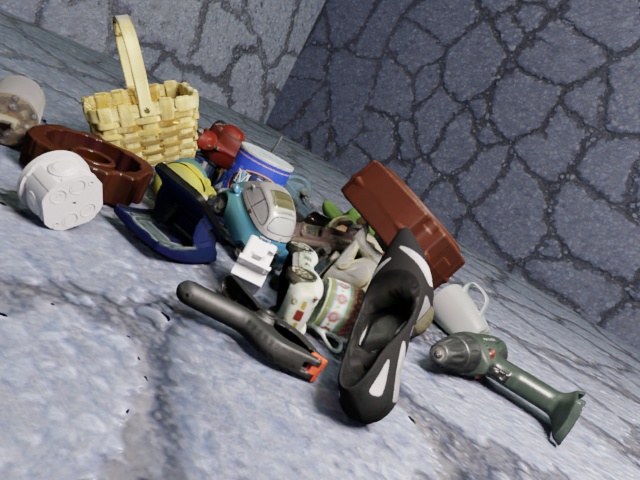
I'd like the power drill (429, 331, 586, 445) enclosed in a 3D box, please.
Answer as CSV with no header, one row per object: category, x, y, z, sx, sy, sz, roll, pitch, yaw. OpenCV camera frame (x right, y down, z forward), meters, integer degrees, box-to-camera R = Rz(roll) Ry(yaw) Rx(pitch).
power drill,0.278,0.209,0.800,0.208,0.086,0.232,26,7,27

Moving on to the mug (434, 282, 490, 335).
mug,0.274,0.139,1.006,0.080,0.109,0.107,31,19,-48

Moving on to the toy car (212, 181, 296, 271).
toy car,-0.089,-0.036,0.827,0.109,0.103,0.162,14,41,-43

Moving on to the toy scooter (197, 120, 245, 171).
toy scooter,-0.186,-0.187,1.092,0.135,0.075,0.184,31,16,6

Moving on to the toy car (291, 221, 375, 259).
toy car,-0.002,-0.003,0.923,0.202,0.053,0.089,10,38,-1

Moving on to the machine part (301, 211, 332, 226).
machine part,-0.028,-0.012,1.026,0.084,0.039,0.139,26,35,12

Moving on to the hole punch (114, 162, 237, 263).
hole punch,-0.191,-0.021,0.706,0.142,0.092,0.115,33,-18,30

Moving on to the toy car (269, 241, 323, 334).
toy car,-0.032,0.058,0.715,0.056,0.073,0.202,23,13,-9

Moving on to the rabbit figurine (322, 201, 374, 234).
rabbit figurine,0.070,-0.033,1.203,0.159,0.121,0.170,24,8,13

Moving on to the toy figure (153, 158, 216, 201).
toy figure,-0.226,-0.091,0.873,0.089,0.082,0.180,41,10,-21

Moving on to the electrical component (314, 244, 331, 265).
electrical component,-0.022,0.037,0.854,0.063,0.094,0.021,-31,86,-40

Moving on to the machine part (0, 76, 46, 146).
machine part,-0.463,-0.199,0.815,0.079,0.079,0.243,21,13,-30

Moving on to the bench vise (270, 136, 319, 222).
bench vise,-0.098,-0.115,1.131,0.223,0.129,0.241,27,27,-43

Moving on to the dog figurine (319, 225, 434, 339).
dog figurine,0.085,0.095,0.808,0.190,0.121,0.172,45,46,-1

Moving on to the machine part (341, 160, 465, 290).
machine part,0.139,-0.025,0.887,0.202,0.087,0.200,51,8,35

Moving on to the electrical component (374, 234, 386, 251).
electrical component,0.148,0.032,1.083,0.058,0.134,0.115,20,12,-38

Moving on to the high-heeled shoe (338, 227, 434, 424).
high-heeled shoe,0.065,0.075,0.590,0.086,0.249,0.145,-6,-28,25

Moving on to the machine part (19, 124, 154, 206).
machine part,-0.332,-0.106,0.772,0.179,0.056,0.179,26,13,-7

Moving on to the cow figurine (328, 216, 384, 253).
cow figurine,0.073,0.022,1.036,0.127,0.085,0.195,79,-16,-46

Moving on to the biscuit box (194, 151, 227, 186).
biscuit box,-0.240,-0.157,1.170,0.059,0.062,0.203,28,12,-4
